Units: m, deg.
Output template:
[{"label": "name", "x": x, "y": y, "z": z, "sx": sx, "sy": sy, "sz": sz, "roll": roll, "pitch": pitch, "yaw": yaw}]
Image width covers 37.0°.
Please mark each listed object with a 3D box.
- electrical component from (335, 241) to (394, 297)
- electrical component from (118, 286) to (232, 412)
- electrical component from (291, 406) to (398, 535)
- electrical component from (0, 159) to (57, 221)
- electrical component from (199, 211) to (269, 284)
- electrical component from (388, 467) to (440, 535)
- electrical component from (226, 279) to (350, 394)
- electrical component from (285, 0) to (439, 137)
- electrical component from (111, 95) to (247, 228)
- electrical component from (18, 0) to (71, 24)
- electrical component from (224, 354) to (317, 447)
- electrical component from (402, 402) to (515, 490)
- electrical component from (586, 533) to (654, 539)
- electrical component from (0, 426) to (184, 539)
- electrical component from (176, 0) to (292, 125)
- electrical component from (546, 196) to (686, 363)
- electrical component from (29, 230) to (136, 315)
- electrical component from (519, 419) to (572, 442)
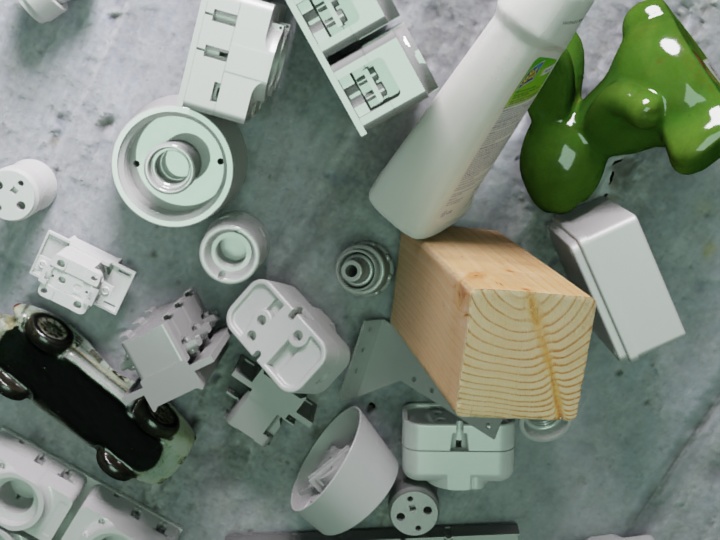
[{"label": "electrical component", "x": 0.000, "y": 0.000, "z": 0.887, "sx": 0.048, "sy": 0.062, "sz": 0.048, "roll": 0, "pitch": 92, "yaw": 13}, {"label": "electrical component", "x": -0.150, "y": 0.060, "z": 0.878, "sx": 0.079, "sy": 0.121, "sz": 0.063, "roll": -26, "pitch": 99, "yaw": 7}, {"label": "electrical component", "x": -0.017, "y": 0.173, "z": 0.915, "sx": 0.099, "sy": 0.099, "sz": 0.064, "roll": -39, "pitch": 106, "yaw": 10}, {"label": "electrical component", "x": -0.279, "y": -0.066, "z": 0.885, "sx": 0.045, "sy": 0.055, "sz": 0.045, "roll": 0, "pitch": 103, "yaw": 1}, {"label": "electrical component", "x": -0.106, "y": -0.018, "z": 0.896, "sx": 0.055, "sy": 0.047, "sz": 0.055, "roll": 0, "pitch": 103, "yaw": 1}, {"label": "electrical component", "x": 0.047, "y": 0.201, "z": 0.940, "sx": 0.045, "sy": 0.055, "sz": 0.045, "roll": 0, "pitch": 102, "yaw": 1}, {"label": "electrical component", "x": -0.057, "y": 0.056, "z": 0.894, "sx": 0.053, "sy": 0.059, "sz": 0.095, "roll": -48, "pitch": 67, "yaw": 12}, {"label": "electrical component", "x": 0.004, "y": -0.168, "z": 0.785, "sx": 0.060, "sy": 0.186, "sz": 0.105, "roll": -28, "pitch": 101, "yaw": 8}, {"label": "electrical component", "x": -0.149, "y": -0.086, "z": 0.874, "sx": 0.108, "sy": 0.060, "sz": 0.108, "roll": 0, "pitch": 104, "yaw": 1}, {"label": "electrical component", "x": -0.241, "y": -0.227, "z": 0.851, "sx": 0.055, "sy": 0.045, "sz": 0.045, "roll": -32, "pitch": 101, "yaw": 9}, {"label": "electrical component", "x": -0.080, "y": 0.114, "z": 0.930, "sx": 0.081, "sy": 0.042, "sz": 0.063, "roll": 35, "pitch": 105, "yaw": -6}, {"label": "electrical component", "x": 0.084, "y": 0.151, "z": 0.928, "sx": 0.095, "sy": 0.053, "sz": 0.059, "roll": 0, "pitch": 104, "yaw": 1}, {"label": "electrical component", "x": 0.222, "y": 0.270, "z": 0.952, "sx": 0.089, "sy": 0.055, "sz": 0.050, "roll": -9, "pitch": 103, "yaw": 4}, {"label": "electrical component", "x": -0.269, "y": 0.238, "z": 0.955, "sx": 0.186, "sy": 0.060, "sz": 0.105, "roll": 31, "pitch": 102, "yaw": -6}, {"label": "electrical component", "x": -0.080, "y": -0.211, "z": 0.819, "sx": 0.060, "sy": 0.105, "sz": 0.186, "roll": 16, "pitch": 103, "yaw": -2}, {"label": "electrical component", "x": 0.203, "y": 0.005, "z": 0.862, "sx": 0.056, "sy": 0.108, "sz": 0.108, "roll": -25, "pitch": 102, "yaw": 4}, {"label": "electrical component", "x": -0.235, "y": 0.005, "z": 0.897, "sx": 0.081, "sy": 0.063, "sz": 0.042, "roll": 26, "pitch": 104, "yaw": -5}, {"label": "electrical component", "x": 0.151, "y": 0.108, "z": 0.910, "sx": 0.044, "sy": 0.065, "sz": 0.044, "roll": -2, "pitch": 121, "yaw": -3}]
